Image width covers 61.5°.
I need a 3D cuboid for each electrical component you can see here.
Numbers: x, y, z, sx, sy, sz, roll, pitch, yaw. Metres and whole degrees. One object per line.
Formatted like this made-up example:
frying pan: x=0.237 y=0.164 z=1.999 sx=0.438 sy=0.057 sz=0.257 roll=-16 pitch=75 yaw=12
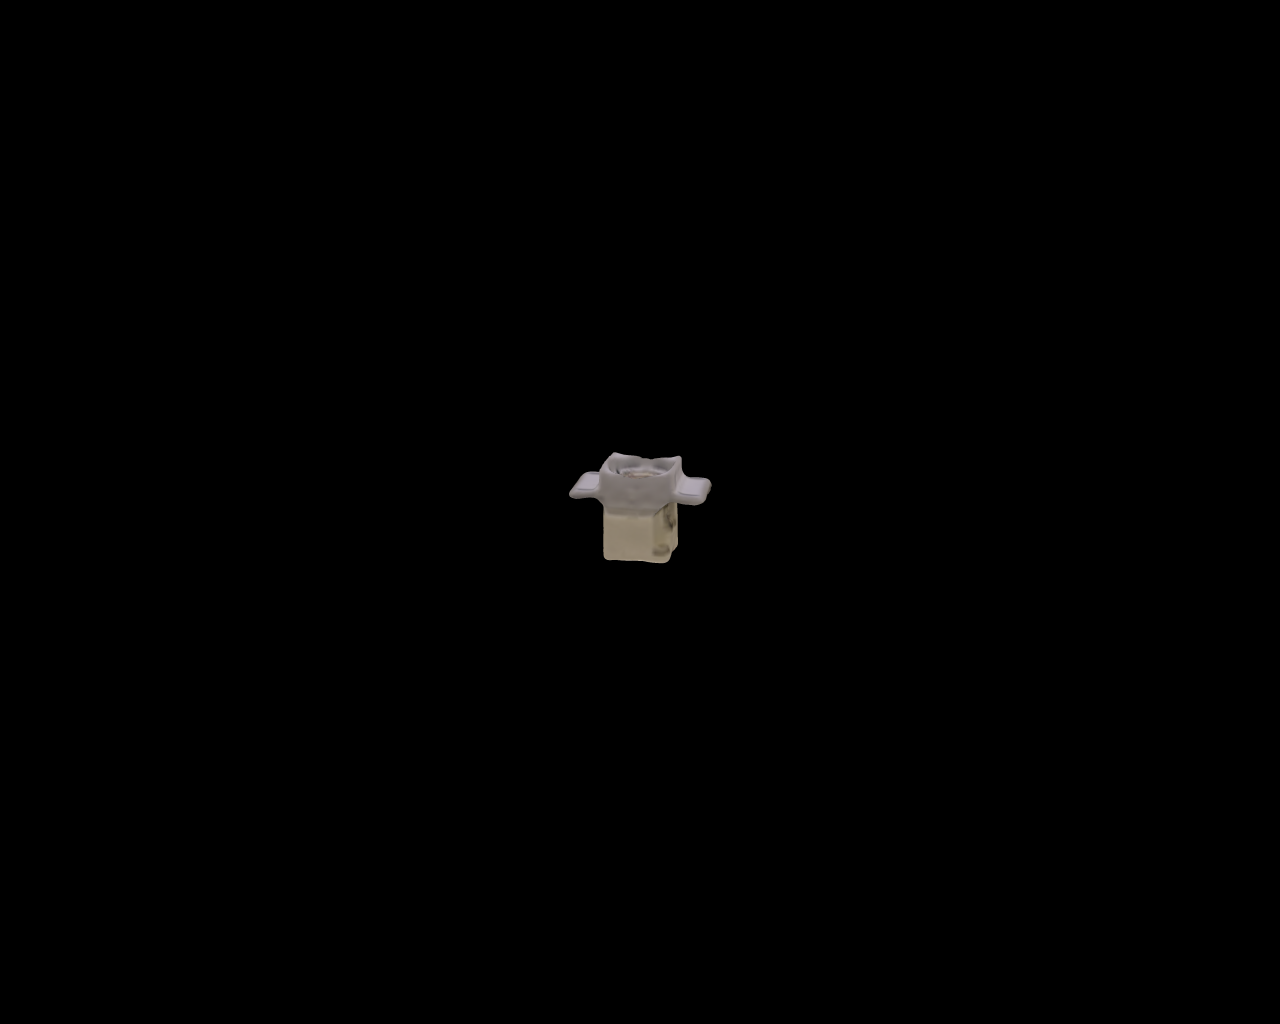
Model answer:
electrical component: x=0.001 y=-0.003 z=0.650 sx=0.081 sy=0.063 sz=0.042 roll=4 pitch=20 yaw=12
